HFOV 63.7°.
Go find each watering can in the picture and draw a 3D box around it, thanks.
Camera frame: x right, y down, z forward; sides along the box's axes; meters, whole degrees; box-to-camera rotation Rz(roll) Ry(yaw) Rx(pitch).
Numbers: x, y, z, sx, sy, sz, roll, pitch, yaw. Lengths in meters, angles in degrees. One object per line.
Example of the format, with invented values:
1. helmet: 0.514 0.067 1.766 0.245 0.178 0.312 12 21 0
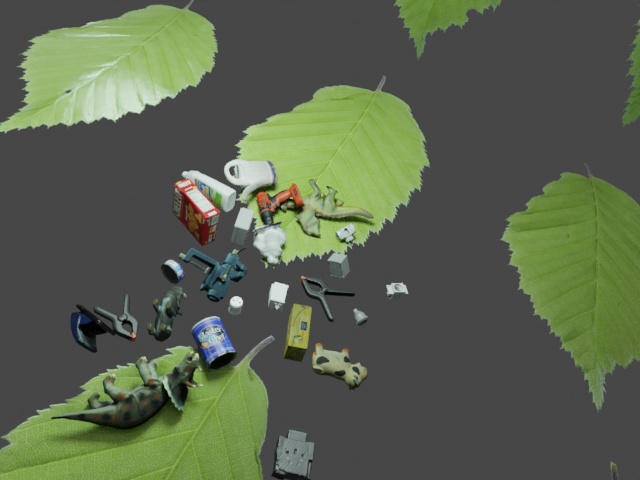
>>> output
1. watering can: -0.285 -0.262 2.217 0.225 0.102 0.354 -7 36 -22

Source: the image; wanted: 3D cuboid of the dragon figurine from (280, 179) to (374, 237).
1. dragon figurine: 0.007 -0.112 2.220 0.411 0.119 0.247 26 63 9

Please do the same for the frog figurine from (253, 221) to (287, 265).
1. frog figurine: -0.192 0.017 2.034 0.138 0.122 0.159 -15 91 -39
